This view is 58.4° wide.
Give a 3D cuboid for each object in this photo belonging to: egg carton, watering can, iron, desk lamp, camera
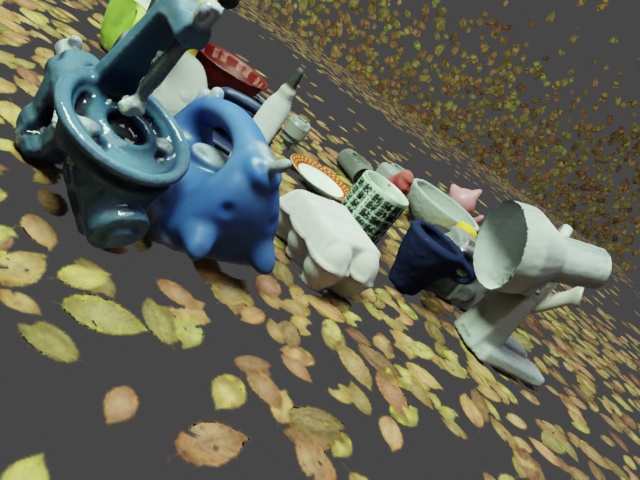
[{"bbox_3d":[0.006,0.003,0.700,0.108,0.069,0.150,17,28,-42],"label":"egg carton"},{"bbox_3d":[0.382,0.056,1.013,0.173,0.194,0.101,35,20,-5],"label":"watering can"},{"bbox_3d":[-0.114,-0.085,0.591,0.119,0.141,0.257,16,29,-44],"label":"iron"},{"bbox_3d":[0.283,0.070,0.796,0.204,0.213,0.117,28,22,-22],"label":"desk lamp"},{"bbox_3d":[0.218,0.029,0.939,0.143,0.100,0.136,30,21,-17],"label":"camera"}]

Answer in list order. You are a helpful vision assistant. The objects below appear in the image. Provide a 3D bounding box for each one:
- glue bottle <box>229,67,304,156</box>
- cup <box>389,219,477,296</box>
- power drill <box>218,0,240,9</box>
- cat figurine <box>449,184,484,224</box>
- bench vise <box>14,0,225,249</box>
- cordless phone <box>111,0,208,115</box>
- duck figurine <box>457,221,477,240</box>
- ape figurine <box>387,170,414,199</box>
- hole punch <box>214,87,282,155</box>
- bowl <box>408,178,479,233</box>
[{"bbox_3d":[-0.071,-0.155,0.765,0.037,0.173,0.078,34,21,-8],"label":"glue bottle"},{"bbox_3d":[0.154,0.041,0.819,0.117,0.095,0.092,40,21,8],"label":"cup"},{"bbox_3d":[-0.232,-0.423,1.027,0.075,0.208,0.230,39,21,5],"label":"power drill"},{"bbox_3d":[0.321,-0.065,1.281,0.067,0.117,0.127,24,24,-30],"label":"cat figurine"},{"bbox_3d":[-0.176,-0.131,0.477,0.207,0.219,0.122,42,21,14],"label":"bench vise"},{"bbox_3d":[-0.192,-0.258,0.772,0.094,0.185,0.148,47,23,25],"label":"cordless phone"},{"bbox_3d":[0.249,0.003,1.065,0.104,0.086,0.078,43,21,17],"label":"duck figurine"},{"bbox_3d":[0.143,-0.095,1.097,0.078,0.092,0.076,26,23,-27],"label":"ape figurine"},{"bbox_3d":[-0.116,-0.178,0.858,0.109,0.091,0.101,32,21,-13],"label":"hole punch"},{"bbox_3d":[0.238,-0.047,1.172,0.168,0.074,0.167,32,21,-13],"label":"bowl"}]
